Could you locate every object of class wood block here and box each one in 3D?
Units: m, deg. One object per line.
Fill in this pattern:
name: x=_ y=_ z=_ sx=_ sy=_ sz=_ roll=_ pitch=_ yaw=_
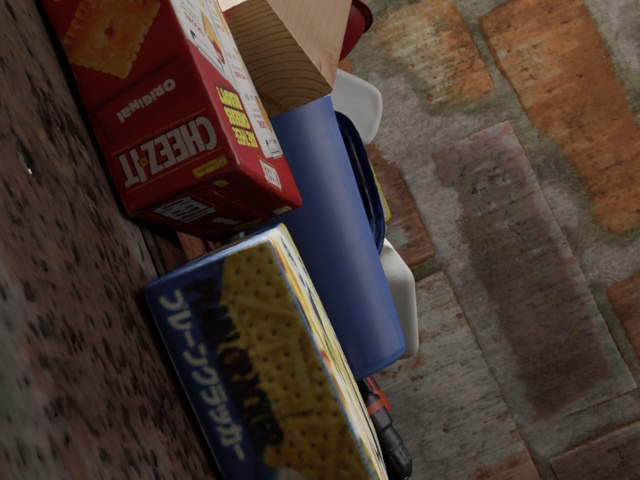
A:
wood block: x=-0.036 y=-0.189 z=0.789 sx=0.090 sy=0.090 sz=0.206 roll=50 pitch=35 yaw=-35

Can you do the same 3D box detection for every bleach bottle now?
bleach bottle: x=-0.043 y=-0.125 z=1.142 sx=0.251 sy=0.102 sz=0.068 roll=-9 pitch=-116 yaw=60

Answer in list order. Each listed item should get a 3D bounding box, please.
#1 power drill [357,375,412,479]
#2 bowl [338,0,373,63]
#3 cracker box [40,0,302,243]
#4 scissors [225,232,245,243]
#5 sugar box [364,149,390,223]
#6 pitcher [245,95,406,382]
power drill: x=0.039 y=0.171 z=1.135 sx=0.184 sy=0.057 sz=0.187 roll=58 pitch=-1 yaw=7
bowl: x=-0.030 y=-0.204 z=1.052 sx=0.162 sy=0.162 sz=0.055 roll=60 pitch=38 yaw=-78
cracker box: x=-0.094 y=-0.111 z=0.606 sx=0.164 sy=0.072 sz=0.214 roll=25 pitch=42 yaw=-78
scissors: x=-0.063 y=-0.011 z=0.761 sx=0.202 sy=0.016 sz=0.096 roll=86 pitch=-9 yaw=-59
sugar box: x=-0.001 y=-0.010 z=1.071 sx=0.048 sy=0.176 sz=0.093 roll=3 pitch=-53 yaw=43
pitcher: x=-0.006 y=0.001 z=0.939 sx=0.145 sy=0.149 sz=0.243 roll=-88 pitch=157 yaw=-87
